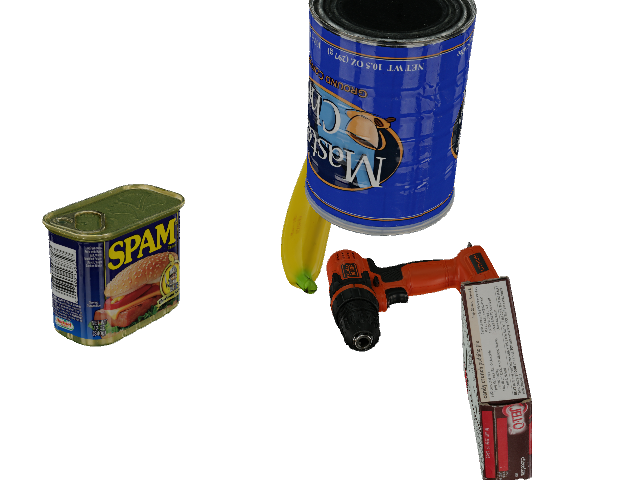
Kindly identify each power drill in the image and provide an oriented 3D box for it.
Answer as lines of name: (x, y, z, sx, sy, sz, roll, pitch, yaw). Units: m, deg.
power drill: (0.103, 0.060, 1.189, 0.187, 0.057, 0.184, -3, 28, -4)

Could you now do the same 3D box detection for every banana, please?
banana: (0.004, -0.037, 0.880, 0.037, 0.197, 0.070, 29, -27, -30)

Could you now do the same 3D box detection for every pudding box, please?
pudding box: (0.122, 0.096, 0.741, 0.039, 0.090, 0.113, -7, 44, 3)

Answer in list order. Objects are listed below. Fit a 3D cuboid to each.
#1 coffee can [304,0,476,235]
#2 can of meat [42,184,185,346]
coffee can: (0.042, -0.089, 0.689, 0.103, 0.140, 0.103, 1, 38, -1)
can of meat: (-0.142, 0.016, 0.744, 0.058, 0.084, 0.101, 16, 26, 29)
